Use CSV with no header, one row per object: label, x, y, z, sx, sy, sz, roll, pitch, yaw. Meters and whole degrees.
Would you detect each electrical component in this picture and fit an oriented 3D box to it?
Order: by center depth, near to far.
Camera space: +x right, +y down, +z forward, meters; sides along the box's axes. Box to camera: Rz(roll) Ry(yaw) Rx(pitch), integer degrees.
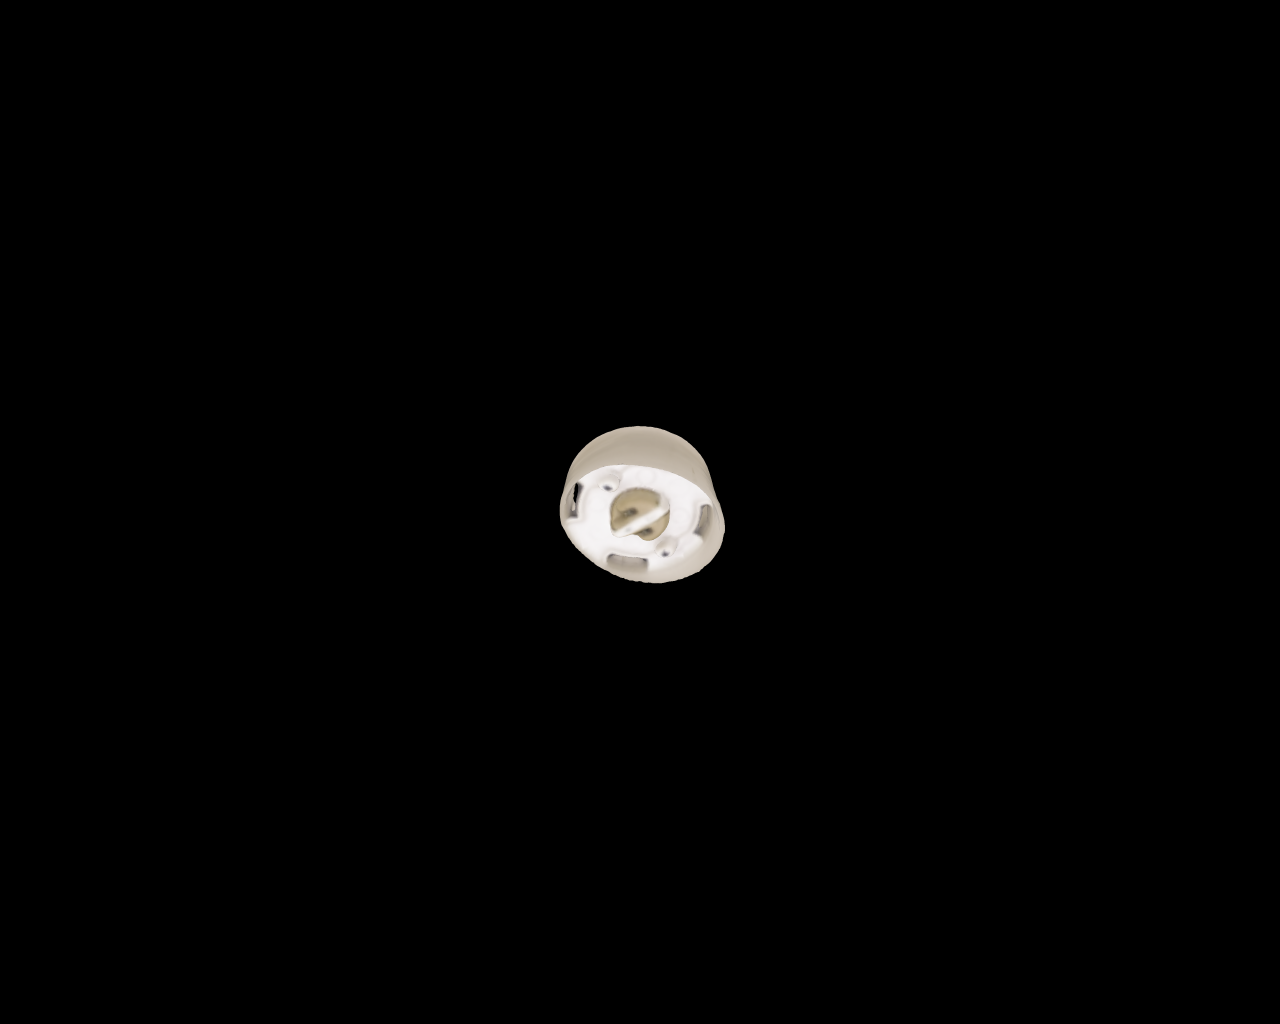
electrical component,0.001,-0.003,0.650,0.099,0.099,0.064,0,36,0
